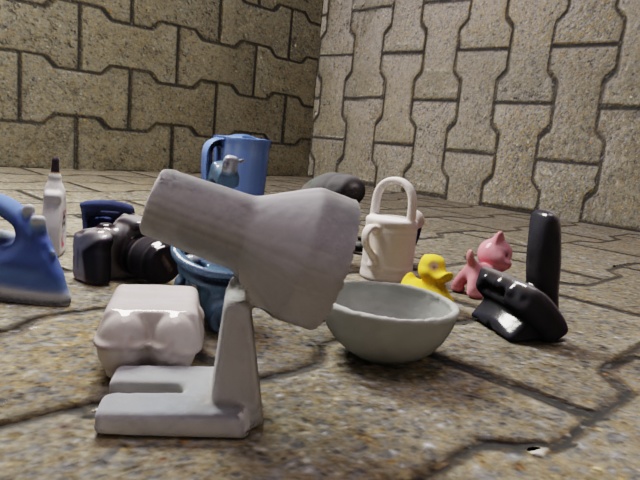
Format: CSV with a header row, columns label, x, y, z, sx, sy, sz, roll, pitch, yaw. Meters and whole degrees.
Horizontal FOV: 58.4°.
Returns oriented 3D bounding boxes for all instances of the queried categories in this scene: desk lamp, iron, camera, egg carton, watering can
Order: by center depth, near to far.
label,x,y,z,sx,sy,sz,roll,pitch,yaw
desk lamp,-0.076,0.051,0.490,0.203,0.213,0.118,4,10,-11
egg carton,-0.177,0.093,0.610,0.107,0.069,0.150,3,10,-14
iron,-0.441,-0.002,0.794,0.257,0.141,0.119,10,11,22
camera,-0.290,0.016,0.894,0.136,0.101,0.144,14,13,40
watering can,0.138,-0.023,1.090,0.100,0.194,0.173,9,10,18

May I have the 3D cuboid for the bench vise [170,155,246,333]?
label,x,y,z,sx,sy,sz,roll,pitch,yaw
bench vise,-0.152,-0.006,0.755,0.122,0.220,0.206,-4,14,-44

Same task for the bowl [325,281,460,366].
label,x,y,z,sx,sy,sz,roll,pitch,yaw
bowl,0.079,0.103,0.682,0.167,0.075,0.167,6,10,-1

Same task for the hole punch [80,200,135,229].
label,x,y,z,sx,sy,sz,roll,pitch,yaw
hole punch,-0.433,-0.042,1.170,0.109,0.091,0.101,3,10,-14

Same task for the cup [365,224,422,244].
label,x,y,z,sx,sy,sz,roll,pitch,yaw
cup,0.150,0.008,1.205,0.117,0.095,0.092,7,10,6

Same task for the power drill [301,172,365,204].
label,x,y,z,sx,sy,sz,roll,pitch,yaw
power drill,0.008,0.003,0.825,0.076,0.208,0.229,2,10,-17

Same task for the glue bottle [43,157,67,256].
label,x,y,z,sx,sy,sz,roll,pitch,yaw
glue bottle,-0.473,-0.061,1.021,0.037,0.173,0.078,2,11,-19

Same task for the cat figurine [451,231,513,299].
label,x,y,z,sx,sy,sz,roll,pitch,yaw
cat figurine,0.304,0.040,1.046,0.128,0.118,0.067,-2,13,-39

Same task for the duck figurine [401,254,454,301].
label,x,y,z,sx,sy,sz,roll,pitch,yaw
duck figurine,0.175,0.064,0.926,0.078,0.086,0.104,-1,12,-33

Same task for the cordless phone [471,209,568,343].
label,x,y,z,sx,sy,sz,roll,pitch,yaw
cordless phone,0.294,0.043,0.827,0.094,0.185,0.147,2,11,-21
